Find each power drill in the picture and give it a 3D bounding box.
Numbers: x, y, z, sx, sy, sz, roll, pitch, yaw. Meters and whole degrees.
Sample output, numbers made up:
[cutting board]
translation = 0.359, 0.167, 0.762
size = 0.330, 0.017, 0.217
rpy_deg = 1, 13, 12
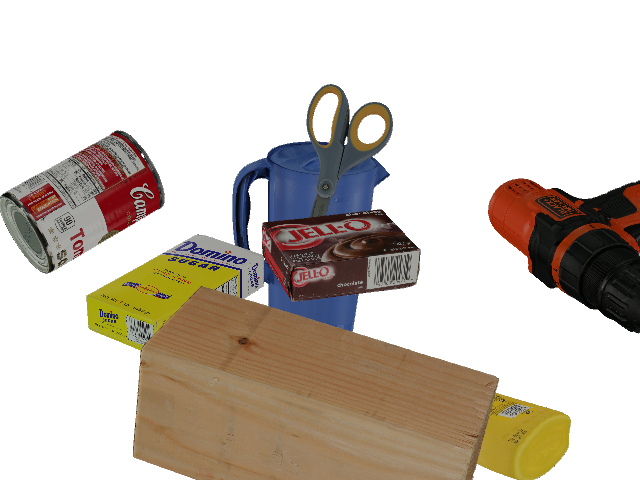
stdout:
[power drill]
translation = 0.234, -0.006, 0.732
size = 0.187, 0.057, 0.185
rpy_deg = -11, 29, -18

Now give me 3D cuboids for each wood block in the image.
[wood block]
translation = -0.003, 0.112, 0.674
size = 0.206, 0.090, 0.090
rpy_deg = 16, 29, 14

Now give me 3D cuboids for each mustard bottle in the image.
[mustard bottle]
translation = 0.131, 0.168, 1.012
size = 0.192, 0.058, 0.096
rpy_deg = 14, 21, 40

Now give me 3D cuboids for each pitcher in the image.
[pitcher]
translation = -0.015, 0.007, 1.307
size = 0.149, 0.243, 0.144
rpy_deg = 16, 24, 28

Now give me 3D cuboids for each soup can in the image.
[soup can]
translation = -0.176, -0.029, 0.790
size = 0.102, 0.068, 0.069
rpy_deg = -34, 17, -27

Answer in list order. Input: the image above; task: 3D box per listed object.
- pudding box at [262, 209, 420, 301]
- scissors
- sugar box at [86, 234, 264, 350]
[pudding box]
translation = 0.015, 0.011, 0.893
size = 0.113, 0.039, 0.090
rpy_deg = -5, 26, -17
[scissors]
translation = 0.025, -0.059, 1.062
size = 0.096, 0.202, 0.016
rpy_deg = -1, -13, 3
[sugar box]
translation = -0.144, 0.051, 1.092
size = 0.093, 0.048, 0.175
rpy_deg = 17, 32, 27
